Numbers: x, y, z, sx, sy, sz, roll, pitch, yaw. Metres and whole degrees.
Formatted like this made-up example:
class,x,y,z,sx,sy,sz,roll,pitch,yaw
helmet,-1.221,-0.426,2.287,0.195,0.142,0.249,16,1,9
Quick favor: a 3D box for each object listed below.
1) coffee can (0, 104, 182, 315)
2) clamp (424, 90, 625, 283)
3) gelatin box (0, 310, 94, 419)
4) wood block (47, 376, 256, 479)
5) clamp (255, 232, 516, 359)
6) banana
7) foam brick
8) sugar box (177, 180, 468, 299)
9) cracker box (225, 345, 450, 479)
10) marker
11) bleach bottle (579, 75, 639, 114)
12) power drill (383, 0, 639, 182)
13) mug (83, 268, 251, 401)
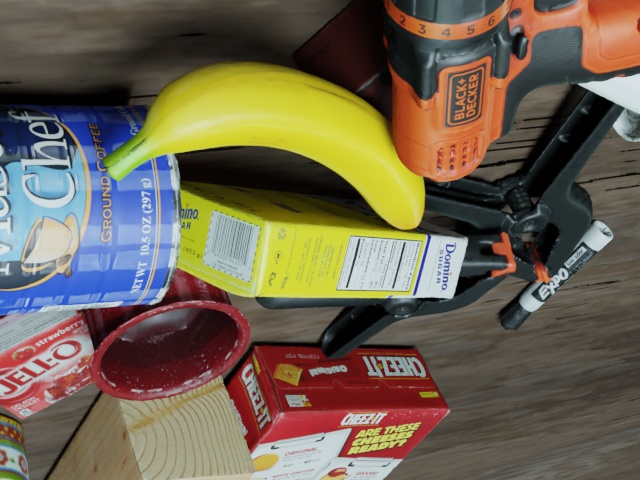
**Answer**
class,x,y,z,sx,sy,sz,roll,pitch,yaw
coffee can,-0.150,-0.015,0.509,0.140,0.103,0.103,-3,140,-28
clamp,0.142,-0.030,0.715,0.165,0.036,0.209,-24,147,15
gelatin box,-0.173,0.072,0.672,0.089,0.030,0.073,-27,145,4
wood block,-0.144,0.195,0.800,0.090,0.090,0.206,5,135,-36
clamp,0.052,0.039,0.738,0.171,0.039,0.120,-12,155,12
banana,-0.008,-0.047,0.517,0.197,0.037,0.070,10,132,-40
foam brick,0.035,-0.093,0.560,0.078,0.053,0.051,-37,143,20
sugar box,-0.004,0.000,0.600,0.175,0.093,0.048,0,107,-49
cracker box,-0.025,0.172,0.859,0.163,0.072,0.214,5,135,-37
marker,0.183,0.031,0.841,0.020,0.020,0.121,8,134,-38
bleach bottle,0.223,-0.172,0.527,0.102,0.068,0.251,22,132,-14
power drill,0.116,-0.114,0.457,0.187,0.057,0.184,-15,146,-7
mug,-0.098,0.042,0.633,0.093,0.081,0.117,-13,143,-16
